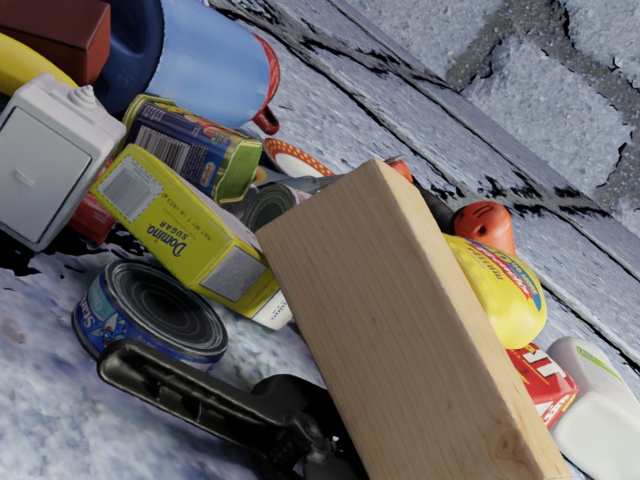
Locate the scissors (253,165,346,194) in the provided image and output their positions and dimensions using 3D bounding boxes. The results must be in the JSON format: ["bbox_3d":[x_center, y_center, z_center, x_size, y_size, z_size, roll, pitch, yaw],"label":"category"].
[{"bbox_3d":[-0.030,-0.059,1.000,0.096,0.016,0.201,32,27,12],"label":"scissors"}]

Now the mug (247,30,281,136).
[{"bbox_3d":[-0.082,-0.155,1.102,0.117,0.093,0.081,54,13,-15],"label":"mug"}]

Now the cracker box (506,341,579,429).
[{"bbox_3d":[0.097,0.088,0.831,0.164,0.072,0.213,45,17,24],"label":"cracker box"}]

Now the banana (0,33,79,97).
[{"bbox_3d":[-0.243,-0.119,0.711,0.197,0.037,0.069,10,59,-32],"label":"banana"}]

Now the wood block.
[{"bbox_3d":[0.055,0.067,0.632,0.206,0.091,0.090,63,15,20],"label":"wood block"}]

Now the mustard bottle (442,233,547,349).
[{"bbox_3d":[0.115,0.037,0.771,0.096,0.058,0.191,45,16,24],"label":"mustard bottle"}]

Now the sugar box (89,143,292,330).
[{"bbox_3d":[-0.070,0.004,0.688,0.093,0.048,0.176,43,-2,20],"label":"sugar box"}]

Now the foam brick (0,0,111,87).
[{"bbox_3d":[-0.195,-0.146,0.769,0.078,0.051,0.053,16,52,2],"label":"foam brick"}]

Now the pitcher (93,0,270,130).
[{"bbox_3d":[-0.140,-0.168,0.931,0.145,0.149,0.242,27,9,18],"label":"pitcher"}]

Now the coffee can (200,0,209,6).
[{"bbox_3d":[-0.189,-0.228,1.046,0.103,0.103,0.140,45,18,24],"label":"coffee can"}]

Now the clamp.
[{"bbox_3d":[-0.024,0.108,0.578,0.164,0.036,0.209,49,17,11],"label":"clamp"}]

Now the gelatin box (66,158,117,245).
[{"bbox_3d":[-0.162,-0.040,0.716,0.073,0.030,0.089,34,16,-10],"label":"gelatin box"}]

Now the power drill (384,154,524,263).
[{"bbox_3d":[0.118,0.014,1.008,0.188,0.057,0.184,36,-32,43],"label":"power drill"}]

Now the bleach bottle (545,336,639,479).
[{"bbox_3d":[0.264,0.151,1.026,0.102,0.068,0.250,38,14,1],"label":"bleach bottle"}]

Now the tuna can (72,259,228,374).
[{"bbox_3d":[-0.095,0.049,0.608,0.086,0.034,0.086,34,17,-12],"label":"tuna can"}]

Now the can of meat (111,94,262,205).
[{"bbox_3d":[-0.096,-0.065,0.797,0.084,0.057,0.102,23,7,8],"label":"can of meat"}]

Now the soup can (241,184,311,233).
[{"bbox_3d":[-0.006,0.001,0.860,0.102,0.069,0.068,21,23,-39],"label":"soup can"}]
